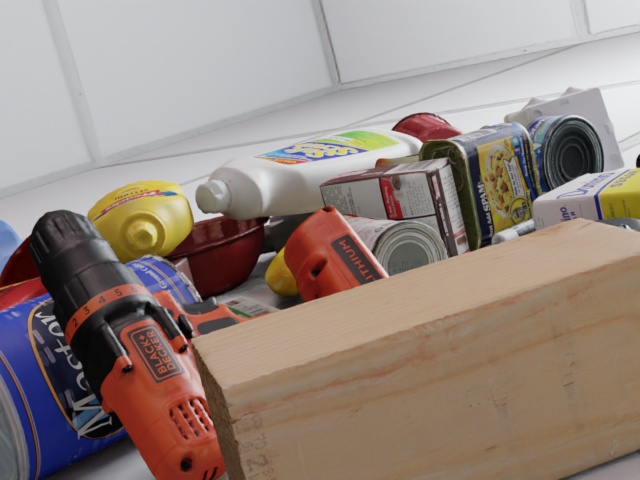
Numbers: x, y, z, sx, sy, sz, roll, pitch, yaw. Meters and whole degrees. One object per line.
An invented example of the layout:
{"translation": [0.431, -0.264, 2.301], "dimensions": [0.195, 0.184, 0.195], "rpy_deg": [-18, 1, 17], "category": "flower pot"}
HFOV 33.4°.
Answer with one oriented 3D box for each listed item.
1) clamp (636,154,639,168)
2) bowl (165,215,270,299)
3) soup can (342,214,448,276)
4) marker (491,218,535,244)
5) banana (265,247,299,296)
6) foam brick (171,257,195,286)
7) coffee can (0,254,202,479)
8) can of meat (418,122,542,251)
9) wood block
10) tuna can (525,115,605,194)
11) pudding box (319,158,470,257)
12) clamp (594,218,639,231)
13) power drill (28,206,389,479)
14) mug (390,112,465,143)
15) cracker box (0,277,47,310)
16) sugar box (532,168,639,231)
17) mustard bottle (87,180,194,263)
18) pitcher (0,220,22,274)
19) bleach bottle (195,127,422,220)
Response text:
{"translation": [0.347, -0.083, 0.901], "dimensions": [0.165, 0.036, 0.209], "rpy_deg": [-10, -3, 19], "category": "clamp"}
{"translation": [-0.120, 0.022, 1.030], "dimensions": [0.162, 0.055, 0.162], "rpy_deg": [-14, 11, 3], "category": "bowl"}
{"translation": [0.043, 0.016, 0.809], "dimensions": [0.068, 0.068, 0.102], "rpy_deg": [-19, 12, -24], "category": "soup can"}
{"translation": [0.192, -0.015, 0.896], "dimensions": [0.120, 0.020, 0.020], "rpy_deg": [-22, 13, -33], "category": "marker"}
{"translation": [-0.015, 0.013, 0.932], "dimensions": [0.070, 0.037, 0.197], "rpy_deg": [-53, -1, 24], "category": "banana"}
{"translation": [-0.151, 0.053, 0.924], "dimensions": [0.078, 0.053, 0.051], "rpy_deg": [-13, 11, 15], "category": "foam brick"}
{"translation": [-0.147, 0.079, 0.649], "dimensions": [0.140, 0.103, 0.103], "rpy_deg": [-23, 13, -37], "category": "coffee can"}
{"translation": [0.139, -0.044, 0.904], "dimensions": [0.083, 0.102, 0.058], "rpy_deg": [-19, 12, -31], "category": "can of meat"}
{"translation": [0.056, 0.065, 0.485], "dimensions": [0.206, 0.090, 0.091], "rpy_deg": [-17, 11, -13], "category": "wood block"}
{"translation": [0.219, -0.071, 0.968], "dimensions": [0.085, 0.086, 0.034], "rpy_deg": [-22, 14, -34], "category": "tuna can"}
{"translation": [0.061, -0.014, 0.882], "dimensions": [0.114, 0.090, 0.039], "rpy_deg": [-5, 15, 39], "category": "pudding box"}
{"translation": [0.191, 0.013, 0.711], "dimensions": [0.120, 0.039, 0.172], "rpy_deg": [-12, 5, -19], "category": "clamp"}
{"translation": [-0.055, 0.039, 0.617], "dimensions": [0.187, 0.184, 0.057], "rpy_deg": [-18, -29, -34], "category": "power drill"}
{"translation": [0.115, -0.097, 1.208], "dimensions": [0.117, 0.093, 0.081], "rpy_deg": [13, 10, -14], "category": "mug"}
{"translation": [-0.324, 0.095, 0.890], "dimensions": [0.214, 0.072, 0.164], "rpy_deg": [-13, 11, 14], "category": "cracker box"}
{"translation": [0.259, -0.030, 0.815], "dimensions": [0.177, 0.048, 0.093], "rpy_deg": [-1, 16, 46], "category": "sugar box"}
{"translation": [-0.164, -0.015, 0.970], "dimensions": [0.096, 0.058, 0.192], "rpy_deg": [-16, 12, -8], "category": "mustard bottle"}
{"translation": [-0.427, 0.051, 1.084], "dimensions": [0.242, 0.149, 0.145], "rpy_deg": [-19, -2, -40], "category": "pitcher"}
{"translation": [-0.011, -0.059, 1.043], "dimensions": [0.103, 0.068, 0.250], "rpy_deg": [21, 26, 40], "category": "bleach bottle"}
